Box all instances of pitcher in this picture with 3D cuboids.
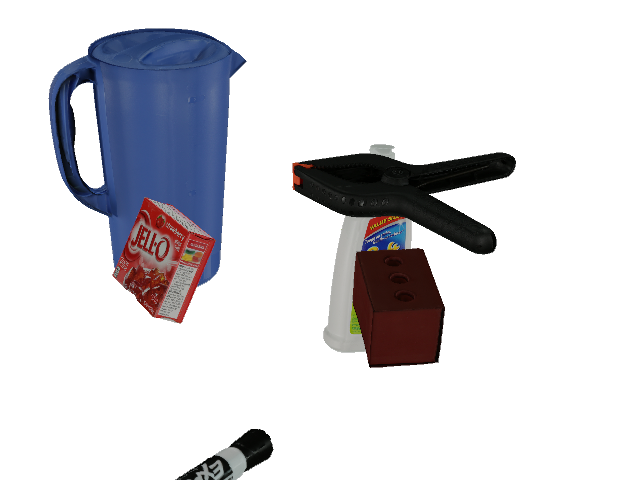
[{"bbox_3d":[-0.162,-0.075,1.033,0.149,0.243,0.144,10,27,15],"label":"pitcher"}]

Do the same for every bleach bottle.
[{"bbox_3d":[0.061,0.008,1.309,0.102,0.251,0.068,-2,16,-18],"label":"bleach bottle"}]

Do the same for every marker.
[{"bbox_3d":[-0.062,0.124,0.541,0.020,0.020,0.120,0,14,32],"label":"marker"}]

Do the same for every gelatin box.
[{"bbox_3d":[-0.127,0.014,0.851,0.030,0.073,0.089,18,11,-38],"label":"gelatin box"}]

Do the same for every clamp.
[{"bbox_3d":[0.079,-0.052,0.995,0.210,0.036,0.164,11,32,19],"label":"clamp"}]

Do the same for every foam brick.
[{"bbox_3d":[0.055,0.048,0.773,0.053,0.051,0.078,-3,33,-7],"label":"foam brick"}]
